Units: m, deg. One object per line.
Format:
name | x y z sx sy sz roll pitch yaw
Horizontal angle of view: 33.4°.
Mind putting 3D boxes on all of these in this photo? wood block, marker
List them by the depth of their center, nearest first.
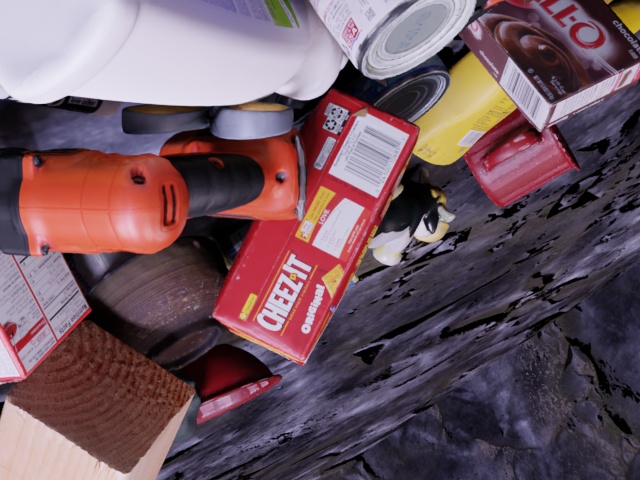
marker | -0.147 -0.078 0.541 0.020 0.020 0.120 -39 161 24
wood block | -0.170 0.167 0.726 0.090 0.091 0.206 -51 171 -51

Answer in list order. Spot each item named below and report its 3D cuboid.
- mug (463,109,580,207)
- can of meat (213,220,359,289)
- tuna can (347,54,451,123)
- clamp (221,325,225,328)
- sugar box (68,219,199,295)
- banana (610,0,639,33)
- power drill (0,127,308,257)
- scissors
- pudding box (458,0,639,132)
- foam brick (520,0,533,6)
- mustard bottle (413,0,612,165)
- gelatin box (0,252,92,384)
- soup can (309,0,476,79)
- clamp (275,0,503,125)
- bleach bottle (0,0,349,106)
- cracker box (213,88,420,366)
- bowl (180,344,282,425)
mug | 0.177 -0.082 0.971 0.082 0.093 0.117 -31 179 17
can of meat | -0.027 0.018 0.901 0.084 0.057 0.102 -34 121 1
tuna can | 0.052 -0.109 0.778 0.086 0.034 0.086 -29 163 -10
clamp | -0.130 0.084 1.004 0.164 0.036 0.210 -17 162 -41
sugar box | -0.167 0.052 0.831 0.093 0.048 0.176 -14 157 -44
banana | 0.201 -0.157 0.908 0.198 0.037 0.069 -31 -178 3
power drill | -0.109 -0.028 0.581 0.185 0.057 0.187 5 -168 32
scissors | -0.066 -0.073 0.604 0.096 0.016 0.202 -2 -169 -12
pudding box | 0.157 -0.140 0.736 0.090 0.113 0.039 -27 160 -17
foam brick | 0.131 -0.191 0.653 0.053 0.051 0.078 -32 163 3
mustard bottle | 0.149 -0.136 0.826 0.192 0.058 0.096 -39 163 25
gelatin box | -0.181 0.027 0.625 0.030 0.089 0.073 -8 -153 28
soup can | 0.022 -0.138 0.521 0.068 0.102 0.068 -29 163 -10
clamp | 0.041 -0.130 0.696 0.171 0.039 0.120 -23 173 -19
bleach bottle | -0.051 -0.101 0.497 0.068 0.102 0.250 -34 164 24
cracker box | -0.005 0.001 0.750 0.164 0.072 0.214 -63 178 -7
bowl | -0.121 0.147 1.061 0.162 0.055 0.162 -24 168 -6
